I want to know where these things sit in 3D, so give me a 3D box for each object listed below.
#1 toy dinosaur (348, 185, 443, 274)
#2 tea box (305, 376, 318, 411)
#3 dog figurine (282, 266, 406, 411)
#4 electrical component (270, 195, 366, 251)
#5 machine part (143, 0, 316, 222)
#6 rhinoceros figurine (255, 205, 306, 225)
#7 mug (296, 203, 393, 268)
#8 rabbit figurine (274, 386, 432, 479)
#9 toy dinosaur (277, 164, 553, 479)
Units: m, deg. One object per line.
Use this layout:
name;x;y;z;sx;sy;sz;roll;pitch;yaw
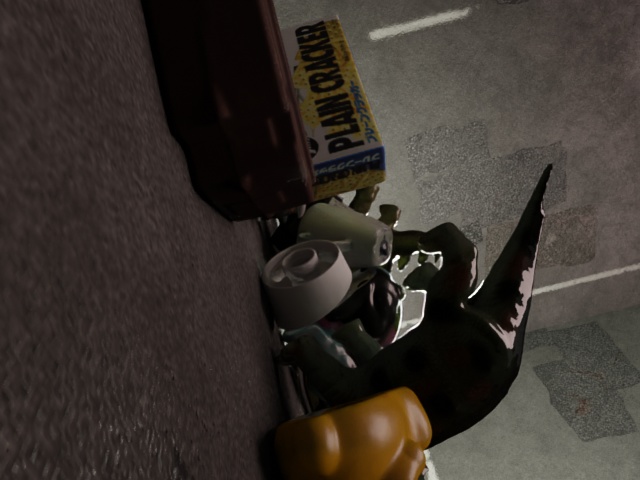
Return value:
toy dinosaur;0.061;0.013;0.879;0.472;0.105;0.198;-15;-130;58
tea box;0.014;0.199;0.828;0.170;0.068;0.098;-100;175;-66
dog figurine;0.053;0.165;0.681;0.219;0.191;0.108;60;-2;-11
electrical component;-0.002;-0.002;0.777;0.114;0.134;0.058;34;-2;-33
machine part;-0.064;-0.126;0.440;0.201;0.087;0.201;69;6;-81
rhinoceros figurine;-0.060;-0.076;0.698;0.190;0.073;0.112;-107;-167;-75
mug;0.030;-0.002;0.673;0.109;0.107;0.080;-3;100;-55
rabbit figurine;0.036;0.205;0.389;0.162;0.122;0.173;47;29;-78
toy dinosaur;0.103;0.122;0.510;0.192;0.405;0.131;56;23;21
